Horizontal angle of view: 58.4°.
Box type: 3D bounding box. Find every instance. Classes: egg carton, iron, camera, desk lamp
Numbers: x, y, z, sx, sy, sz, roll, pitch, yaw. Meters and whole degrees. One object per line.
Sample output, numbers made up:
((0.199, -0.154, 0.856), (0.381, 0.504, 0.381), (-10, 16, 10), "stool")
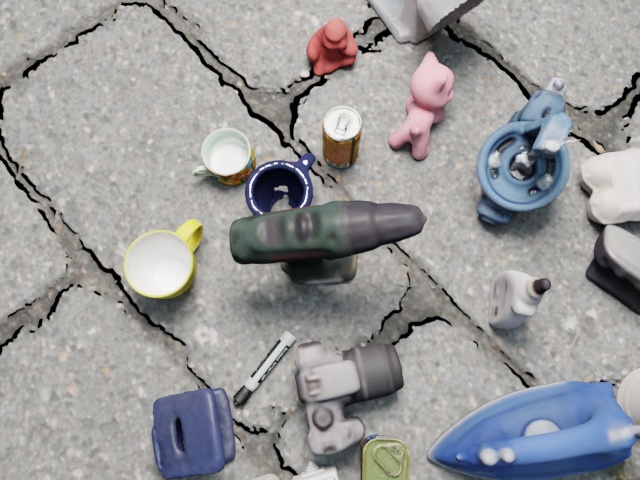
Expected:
((0.452, -0.078, 0.821), (0.150, 0.069, 0.107), (-8, 77, -2), "egg carton")
((0.269, 0.251, 0.709), (0.258, 0.141, 0.118), (-12, 77, -3), "iron")
((0.041, 0.194, 0.742), (0.137, 0.101, 0.143), (-12, 77, -3), "camera")
((0.151, -0.372, 0.813), (0.118, 0.213, 0.203), (-33, 79, -7), "desk lamp")

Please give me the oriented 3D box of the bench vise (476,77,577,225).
((0.276, -0.138, 0.757), (0.121, 0.220, 0.207), (8, 77, 2), "bench vise")

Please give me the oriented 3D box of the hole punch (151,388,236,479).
((-0.166, 0.250, 0.734), (0.101, 0.091, 0.108), (-12, 77, -3), "hole punch")

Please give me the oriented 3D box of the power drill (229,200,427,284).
((0.007, 0.003, 0.730), (0.229, 0.208, 0.075), (-5, 77, -1), "power drill")

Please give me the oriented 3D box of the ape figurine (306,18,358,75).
((0.020, -0.297, 0.858), (0.077, 0.092, 0.076), (19, 78, 5), "ape figurine")

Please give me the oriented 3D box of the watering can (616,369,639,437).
((0.456, 0.212, 0.692), (0.101, 0.194, 0.173), (-2, 77, 0), "watering can")

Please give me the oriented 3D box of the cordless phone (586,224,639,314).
((0.446, 0.028, 0.738), (0.147, 0.185, 0.094), (32, 79, 7), "cordless phone")

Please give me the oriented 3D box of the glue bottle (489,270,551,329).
((0.258, 0.070, 0.734), (0.037, 0.173, 0.078), (10, 77, 3), "glue bottle")

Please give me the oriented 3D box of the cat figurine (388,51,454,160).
((0.152, -0.196, 0.822), (0.067, 0.118, 0.128), (22, 78, 5), "cat figurine")

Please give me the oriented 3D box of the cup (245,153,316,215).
((-0.047, -0.065, 0.804), (0.091, 0.095, 0.118), (37, 80, 8), "cup")
